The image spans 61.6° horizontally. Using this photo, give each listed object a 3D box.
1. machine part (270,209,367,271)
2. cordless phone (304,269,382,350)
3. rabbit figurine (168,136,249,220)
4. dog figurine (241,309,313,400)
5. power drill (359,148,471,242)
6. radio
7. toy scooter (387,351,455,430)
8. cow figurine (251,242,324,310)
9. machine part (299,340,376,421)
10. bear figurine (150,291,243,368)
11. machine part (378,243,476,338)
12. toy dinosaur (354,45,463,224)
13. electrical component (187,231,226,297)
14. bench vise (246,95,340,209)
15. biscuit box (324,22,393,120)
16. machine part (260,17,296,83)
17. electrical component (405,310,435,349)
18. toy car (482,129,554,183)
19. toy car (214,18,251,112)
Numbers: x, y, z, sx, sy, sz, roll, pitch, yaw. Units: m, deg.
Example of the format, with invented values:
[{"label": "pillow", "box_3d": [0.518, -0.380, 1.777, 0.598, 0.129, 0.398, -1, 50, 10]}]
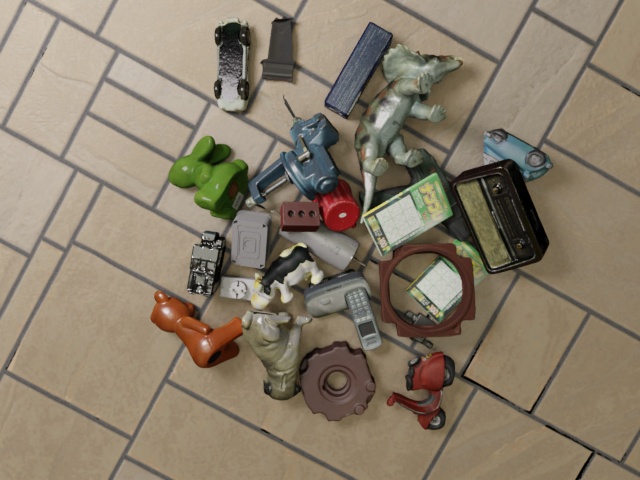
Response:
[{"label": "machine part", "box_3d": [-0.002, -0.004, 1.180, 0.243, 0.079, 0.079, 31, 92, -2]}, {"label": "cordless phone", "box_3d": [0.054, 0.167, 1.190, 0.147, 0.089, 0.184, -19, 97, 0]}, {"label": "rabbit figurine", "box_3d": [-0.249, -0.142, 1.150, 0.170, 0.121, 0.159, 21, 90, 20]}, {"label": "dog figurine", "box_3d": [-0.108, 0.248, 1.141, 0.172, 0.121, 0.190, 12, 85, -32]}, {"label": "power drill", "box_3d": [0.202, -0.070, 1.180, 0.207, 0.086, 0.232, -22, 94, 5]}, {"label": "radio", "box_3d": [0.386, -0.050, 1.146, 0.131, 0.073, 0.229, -18, 103, 39]}, {"label": "toy scooter", "box_3d": [0.223, 0.333, 1.204, 0.135, 0.075, 0.183, 9, 97, 0]}, {"label": "cow figurine", "box_3d": [-0.085, 0.079, 1.148, 0.167, 0.068, 0.098, -31, 121, -5]}, {"label": "machine part", "box_3d": [0.038, 0.317, 1.209, 0.179, 0.056, 0.179, 0, 92, 0]}, {"label": "bear figurine", "box_3d": [-0.276, 0.187, 1.183, 0.196, 0.132, 0.120, 39, 130, 26]}, {"label": "machine part", "box_3d": [0.231, 0.108, 1.169, 0.202, 0.087, 0.201, -2, 87, 7]}, {"label": "toy dinosaur", "box_3d": [0.144, -0.245, 1.134, 0.131, 0.192, 0.404, 29, 100, -33]}, {"label": "electrical component", "box_3d": [-0.243, 0.048, 1.162, 0.058, 0.115, 0.134, 10, 93, -5]}, {"label": "bench vise", "box_3d": [-0.065, -0.157, 1.136, 0.241, 0.128, 0.224, -33, 63, 13]}, {"label": "biscuit box", "box_3d": [0.084, -0.367, 1.171, 0.063, 0.059, 0.202, 31, 93, -1]}, {"label": "machine part", "box_3d": [-0.089, -0.418, 1.178, 0.084, 0.039, 0.138, 7, 94, 4]}, {"label": "electrical component", "box_3d": [0.227, 0.202, 1.221, 0.094, 0.021, 0.063, 34, 93, -2]}, {"label": "toy car", "box_3d": [0.415, -0.171, 1.167, 0.162, 0.109, 0.103, 29, 110, 6]}, {"label": "toy car", "box_3d": [-0.190, -0.381, 1.170, 0.074, 0.056, 0.201, 1, 92, 6]}]
